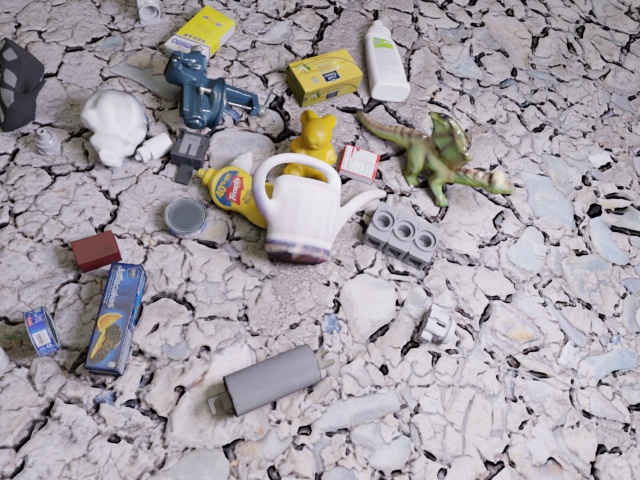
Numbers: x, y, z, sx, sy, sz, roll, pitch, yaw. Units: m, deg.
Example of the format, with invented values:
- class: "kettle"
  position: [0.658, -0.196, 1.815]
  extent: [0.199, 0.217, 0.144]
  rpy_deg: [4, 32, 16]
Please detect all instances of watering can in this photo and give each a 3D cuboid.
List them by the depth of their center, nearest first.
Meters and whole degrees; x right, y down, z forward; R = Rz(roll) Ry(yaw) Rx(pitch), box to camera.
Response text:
- class: "watering can"
  position: [0.003, -0.055, 1.093]
  extent: [0.346, 0.104, 0.226]
  rpy_deg: [14, 82, -35]

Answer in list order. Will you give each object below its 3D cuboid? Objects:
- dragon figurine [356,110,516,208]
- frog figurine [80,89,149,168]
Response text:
- class: "dragon figurine"
  position: [0.257, -0.217, 1.169]
  extent: [0.411, 0.239, 0.124]
  rpy_deg: [39, 69, 6]
- class: "frog figurine"
  position: [-0.446, -0.241, 1.104]
  extent: [0.136, 0.120, 0.163]
  rpy_deg: [24, 49, -21]
